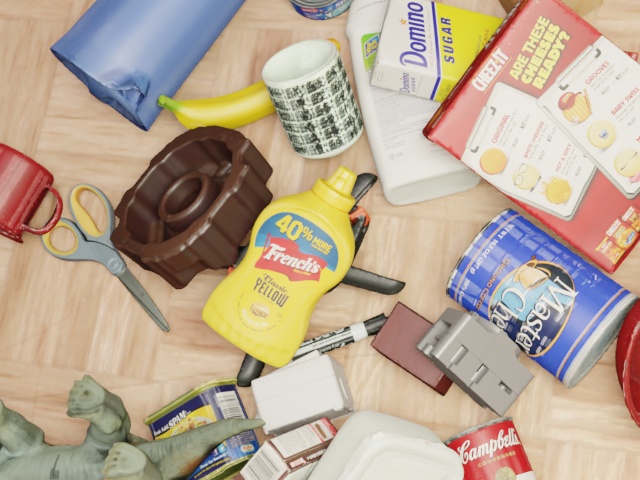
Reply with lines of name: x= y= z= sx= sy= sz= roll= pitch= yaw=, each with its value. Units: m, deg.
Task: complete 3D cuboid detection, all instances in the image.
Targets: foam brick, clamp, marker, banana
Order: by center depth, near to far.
foam brick: x=0.096 y=0.103 z=1.010 sx=0.078 sy=0.053 sz=0.051 roll=33 pitch=85 yaw=21
clamp: x=-0.007 y=0.001 z=1.036 sx=0.171 sy=0.039 sz=0.120 roll=-6 pitch=77 yaw=8
marker: x=0.014 y=0.098 z=1.043 sx=0.121 sy=0.020 sz=0.020 roll=-20 pitch=70 yaw=-1
clamp: x=-0.036 y=0.039 z=1.074 sx=0.210 sy=0.036 sz=0.164 roll=-27 pitch=73 yaw=5
banana: x=-0.067 y=-0.154 z=1.121 sx=0.198 sy=0.069 sz=0.037 roll=-21 pitch=67 yaw=-2

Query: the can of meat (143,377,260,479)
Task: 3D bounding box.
can of meat: x=-0.111 y=0.192 z=1.030 sx=0.102 sy=0.057 sz=0.084 roll=-34 pitch=70 yaw=28

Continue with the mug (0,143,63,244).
mug: x=-0.333 y=-0.049 z=1.157 sx=0.117 sy=0.093 sz=0.081 roll=26 pitch=77 yaw=11

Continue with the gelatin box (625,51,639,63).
gelatin box: x=0.266 y=-0.144 z=1.045 sx=0.073 sy=0.030 sz=0.089 roll=12 pitch=78 yaw=19

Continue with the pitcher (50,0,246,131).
pitcher: x=-0.170 y=-0.250 z=1.154 sx=0.149 sy=0.145 sz=0.243 roll=38 pitch=83 yaw=10

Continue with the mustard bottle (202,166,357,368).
mustard bottle: x=-0.023 y=0.016 z=0.987 sx=0.096 sy=0.058 sz=0.192 roll=33 pitch=101 yaw=5

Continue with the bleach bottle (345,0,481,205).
bleach bottle: x=0.087 y=-0.165 z=1.085 sx=0.102 sy=0.068 sz=0.251 roll=-13 pitch=68 yaw=6

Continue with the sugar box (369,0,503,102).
sugar box: x=0.143 y=-0.176 z=1.035 sx=0.176 sy=0.048 sz=0.093 roll=14 pitch=61 yaw=-3

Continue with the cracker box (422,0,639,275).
cracker box: x=0.225 y=-0.098 z=0.967 sx=0.213 sy=0.072 sz=0.164 roll=36 pitch=97 yaw=-7

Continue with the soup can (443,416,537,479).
soup can: x=0.159 y=0.218 z=0.952 sx=0.068 sy=0.068 sz=0.102 roll=-23 pitch=70 yaw=8

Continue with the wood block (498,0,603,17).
wood block: x=0.205 y=-0.283 z=1.007 sx=0.090 sy=0.206 sz=0.091 roll=-30 pitch=69 yaw=6

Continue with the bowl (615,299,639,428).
bowl: x=0.312 y=0.092 z=0.924 sx=0.162 sy=0.162 sz=0.055 roll=-52 pitch=27 yaw=-3

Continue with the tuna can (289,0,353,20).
tuna can: x=0.001 y=-0.283 z=1.157 sx=0.086 sy=0.033 sz=0.086 roll=-4 pitch=73 yaw=14

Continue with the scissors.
scissors: x=-0.236 y=0.032 z=1.144 sx=0.096 sy=0.016 sz=0.202 roll=-29 pitch=69 yaw=8

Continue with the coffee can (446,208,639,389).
coffee can: x=0.200 y=0.052 z=0.969 sx=0.140 sy=0.102 sz=0.103 roll=38 pitch=87 yaw=22

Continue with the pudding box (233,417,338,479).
pudding box: x=-0.039 y=0.217 z=0.973 sx=0.039 sy=0.089 sz=0.114 roll=51 pitch=123 yaw=19
